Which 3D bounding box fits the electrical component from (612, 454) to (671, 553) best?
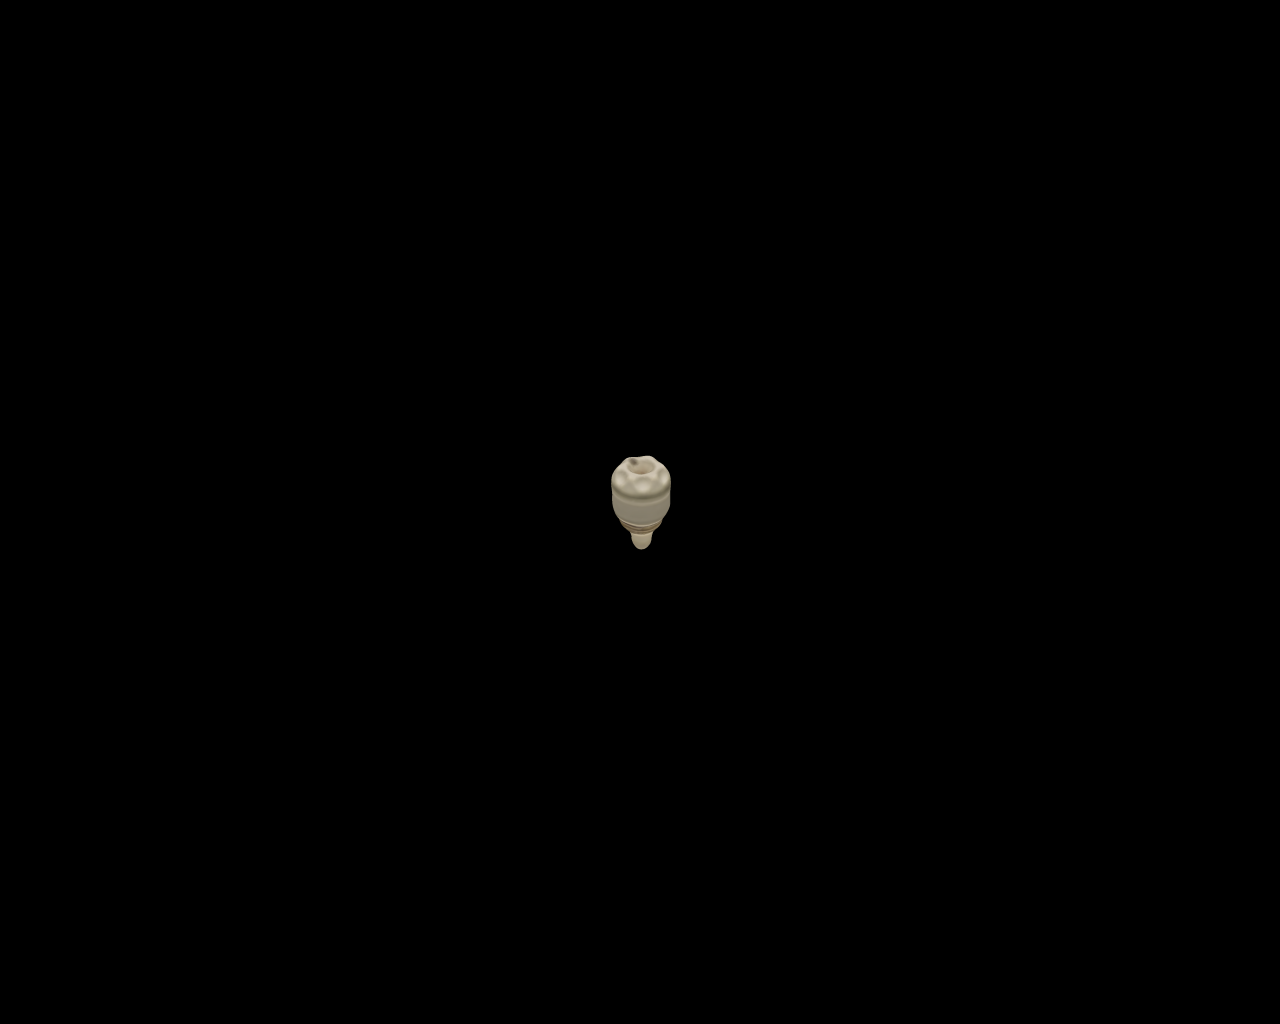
[{"bbox_3d":[0.001,-0.003,0.650,0.035,0.061,0.035,0,36,0],"label":"electrical component"}]
